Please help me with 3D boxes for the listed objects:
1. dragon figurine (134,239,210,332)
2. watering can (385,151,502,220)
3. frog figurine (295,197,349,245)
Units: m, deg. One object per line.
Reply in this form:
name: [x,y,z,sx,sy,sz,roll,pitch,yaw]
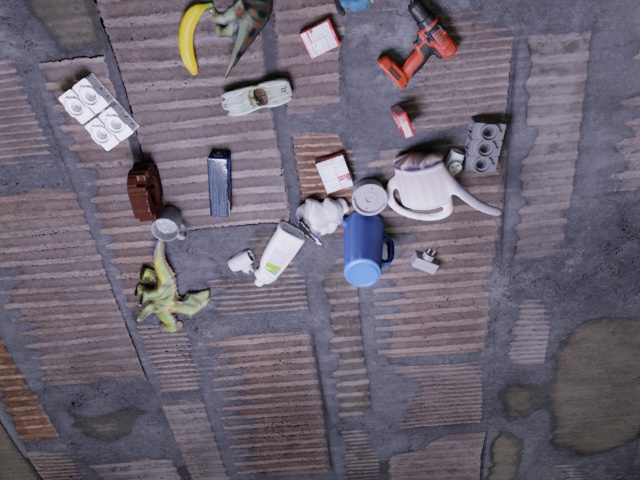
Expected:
dragon figurine: [-0.495,0.177,1.760,0.242,0.125,0.402,12,124,-28]
watering can: [0.343,-0.157,1.503,0.347,0.106,0.220,1,123,33]
frog figurine: [0.005,-0.081,1.608,0.136,0.122,0.161,46,75,-15]
